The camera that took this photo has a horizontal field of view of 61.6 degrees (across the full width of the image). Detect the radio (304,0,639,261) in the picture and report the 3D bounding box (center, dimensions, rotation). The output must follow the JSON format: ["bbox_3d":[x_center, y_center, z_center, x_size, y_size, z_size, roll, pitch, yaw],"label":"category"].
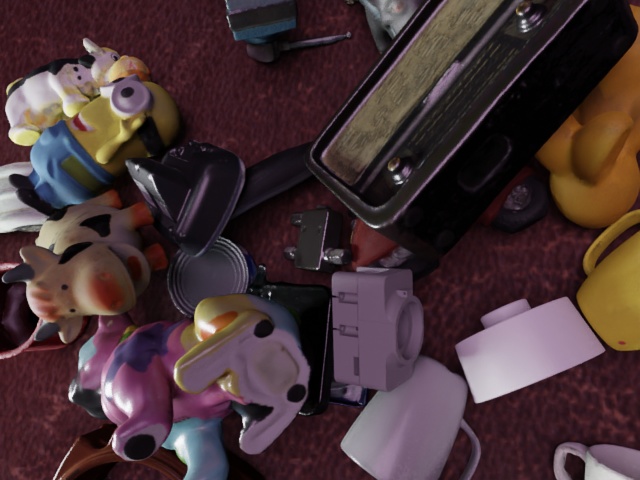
[{"bbox_3d":[0.102,-0.104,0.397,0.229,0.073,0.131,-51,42,14],"label":"radio"}]

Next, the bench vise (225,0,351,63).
[{"bbox_3d":[-0.076,-0.308,0.538,0.129,0.223,0.241,-22,47,4],"label":"bench vise"}]

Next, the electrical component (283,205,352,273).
[{"bbox_3d":[-0.001,-0.002,0.507,0.094,0.021,0.063,4,82,54],"label":"electrical component"}]

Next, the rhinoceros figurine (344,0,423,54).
[{"bbox_3d":[0.074,-0.231,0.505,0.073,0.112,0.190,-31,68,5],"label":"rhinoceros figurine"}]

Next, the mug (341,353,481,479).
[{"bbox_3d":[0.089,0.159,0.459,0.110,0.081,0.107,30,81,5],"label":"mug"}]

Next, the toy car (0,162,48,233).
[{"bbox_3d":[-0.380,-0.039,0.607,0.202,0.056,0.073,-9,79,12],"label":"toy car"}]

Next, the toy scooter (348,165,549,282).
[{"bbox_3d":[0.098,-0.043,0.489,0.184,0.075,0.135,-27,76,5],"label":"toy scooter"}]

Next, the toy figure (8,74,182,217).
[{"bbox_3d":[-0.229,-0.098,0.559,0.180,0.089,0.082,-41,78,0],"label":"toy figure"}]

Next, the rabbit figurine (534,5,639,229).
[{"bbox_3d":[0.238,-0.088,0.429,0.122,0.162,0.173,31,118,40],"label":"rabbit figurine"}]

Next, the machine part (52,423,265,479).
[{"bbox_3d":[-0.159,0.280,0.492,0.201,0.087,0.201,27,90,15],"label":"machine part"}]

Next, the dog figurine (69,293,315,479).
[{"bbox_3d":[-0.124,0.097,0.460,0.191,0.108,0.219,-45,35,-10],"label":"dog figurine"}]

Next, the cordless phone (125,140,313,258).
[{"bbox_3d":[-0.084,-0.067,0.535,0.184,0.147,0.088,-28,116,-22],"label":"cordless phone"}]

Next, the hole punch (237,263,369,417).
[{"bbox_3d":[-0.012,0.096,0.496,0.116,0.092,0.142,1,83,39],"label":"hole punch"}]

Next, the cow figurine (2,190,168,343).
[{"bbox_3d":[-0.207,0.016,0.478,0.127,0.195,0.085,-28,116,-26],"label":"cow figurine"}]

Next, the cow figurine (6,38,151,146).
[{"bbox_3d":[-0.270,-0.170,0.599,0.167,0.068,0.098,-28,70,7],"label":"cow figurine"}]
